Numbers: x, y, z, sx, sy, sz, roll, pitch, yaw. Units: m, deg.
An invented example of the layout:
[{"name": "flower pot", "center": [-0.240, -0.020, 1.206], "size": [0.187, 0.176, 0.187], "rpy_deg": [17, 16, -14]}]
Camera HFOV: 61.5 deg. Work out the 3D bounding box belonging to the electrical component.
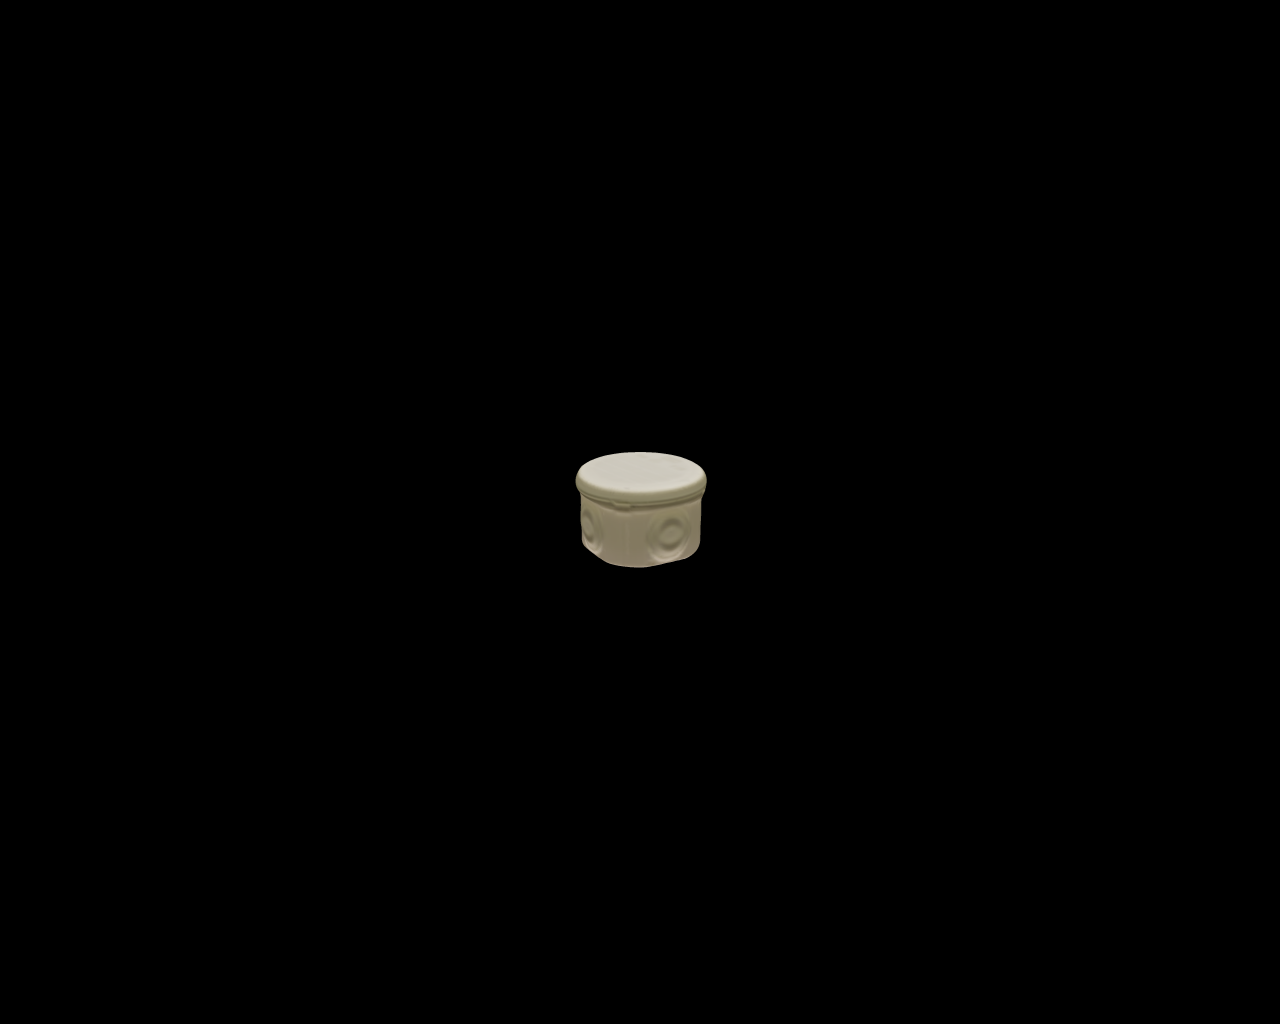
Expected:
[{"name": "electrical component", "center": [0.001, -0.003, 0.650], "size": [0.080, 0.050, 0.080], "rpy_deg": [0, 21, 0]}]
